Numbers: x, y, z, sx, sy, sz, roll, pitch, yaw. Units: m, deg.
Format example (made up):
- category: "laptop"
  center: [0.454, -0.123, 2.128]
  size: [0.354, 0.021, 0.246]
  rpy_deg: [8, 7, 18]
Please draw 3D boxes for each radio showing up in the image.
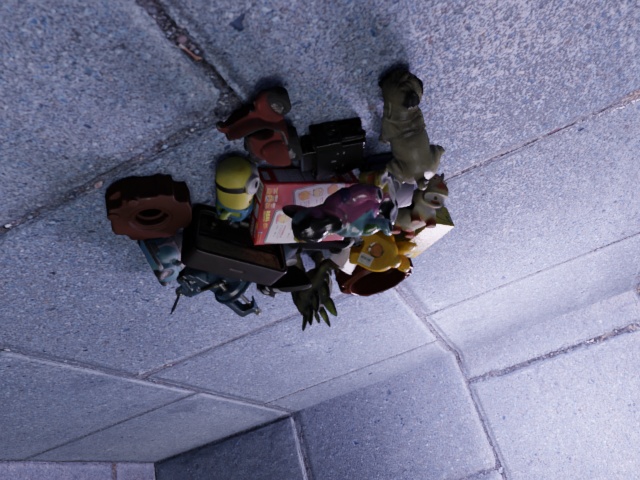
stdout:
- category: "radio"
  center: [-0.190, 0.013, 1.198]
  size: [0.229, 0.131, 0.073]
  rpy_deg: [18, 137, -34]

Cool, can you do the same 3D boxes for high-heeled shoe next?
- category: "high-heeled shoe"
  center: [-0.092, 0.131, 1.452]
  size: [0.249, 0.086, 0.145]
  rpy_deg: [13, 150, 43]

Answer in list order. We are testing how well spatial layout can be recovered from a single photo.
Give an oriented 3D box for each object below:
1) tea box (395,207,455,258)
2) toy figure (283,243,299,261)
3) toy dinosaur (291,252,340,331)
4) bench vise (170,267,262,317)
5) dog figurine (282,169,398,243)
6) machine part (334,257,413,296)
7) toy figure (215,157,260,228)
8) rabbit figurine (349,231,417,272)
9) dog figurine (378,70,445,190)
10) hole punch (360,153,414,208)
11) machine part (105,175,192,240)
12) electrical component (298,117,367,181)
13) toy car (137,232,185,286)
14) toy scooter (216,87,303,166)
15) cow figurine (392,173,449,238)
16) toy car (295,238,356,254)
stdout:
- category: "tea box"
  center: [0.271, -0.023, 1.472]
  size: [0.098, 0.068, 0.169]
  rpy_deg: [6, 143, -37]
- category: "toy figure"
  center: [-0.110, 0.044, 1.329]
  size: [0.064, 0.058, 0.154]
  rpy_deg: [19, 137, -32]
- category: "toy dinosaur"
  center: [-0.014, 0.131, 1.465]
  size: [0.105, 0.198, 0.471]
  rpy_deg: [-12, 154, -14]
- category: "bench vise"
  center: [-0.246, 0.131, 1.374]
  size: [0.224, 0.129, 0.240]
  rpy_deg: [-31, 127, 13]
- category: "dog figurine"
  center: [0.038, -0.060, 1.102]
  size: [0.219, 0.191, 0.108]
  rpy_deg: [-10, 116, 21]
- category: "machine part"
  center: [0.160, 0.090, 1.601]
  size: [0.201, 0.087, 0.201]
  rpy_deg: [13, 141, -44]
- category: "toy figure"
  center: [-0.175, -0.094, 1.096]
  size: [0.089, 0.082, 0.180]
  rpy_deg: [-6, 153, -24]
- category: "rabbit figurine"
  center: [0.170, 0.014, 1.415]
  size: [0.162, 0.121, 0.173]
  rpy_deg: [15, -168, 8]
- category: "dog figurine"
  center: [0.167, -0.200, 0.999]
  size: [0.121, 0.172, 0.190]
  rpy_deg: [-29, 159, 1]
- category: "hole punch"
  center: [0.152, -0.131, 1.199]
  size: [0.142, 0.092, 0.115]
  rpy_deg: [-7, 147, -11]
- category: "machine part"
  center: [-0.345, -0.061, 1.090]
  size: [0.179, 0.056, 0.179]
  rpy_deg: [-13, 153, -7]
- category: "electrical component"
  center: [0.022, -0.178, 1.073]
  size: [0.134, 0.058, 0.114]
  rpy_deg: [-13, 150, -7]
- category: "toy car"
  center: [-0.341, 0.035, 1.221]
  size: [0.103, 0.109, 0.161]
  rpy_deg: [-28, 163, -14]
- category: "toy scooter"
  center: [-0.108, -0.191, 0.963]
  size: [0.135, 0.075, 0.183]
  rpy_deg: [-16, 149, 0]
- category: "cow figurine"
  center: [0.246, -0.090, 1.304]
  size: [0.085, 0.127, 0.195]
  rpy_deg: [10, 160, -19]
- category: "toy car"
  center: [-0.003, -0.004, 1.375]
  size: [0.202, 0.056, 0.073]
  rpy_deg: [1, 143, -25]
